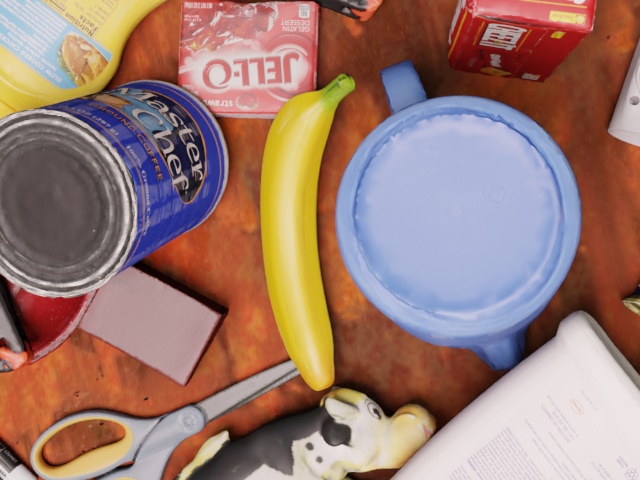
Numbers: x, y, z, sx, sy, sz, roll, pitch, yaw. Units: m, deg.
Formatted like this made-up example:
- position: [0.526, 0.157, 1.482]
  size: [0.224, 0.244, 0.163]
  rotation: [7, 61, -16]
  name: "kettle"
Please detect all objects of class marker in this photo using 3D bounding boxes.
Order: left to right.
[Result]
- position: [-0.234, 0.121, 0.699]
  size: [0.121, 0.020, 0.020]
  rotation: [45, 91, 2]
  name: "marker"

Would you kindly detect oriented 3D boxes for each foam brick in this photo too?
- position: [-0.104, 0.050, 0.679]
  size: [0.078, 0.051, 0.053]
  rotation: [29, 90, 2]
  name: "foam brick"

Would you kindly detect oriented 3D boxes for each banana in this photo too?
- position: [-0.012, -0.007, 0.669]
  size: [0.037, 0.070, 0.198]
  rotation: [-4, 104, -26]
  name: "banana"

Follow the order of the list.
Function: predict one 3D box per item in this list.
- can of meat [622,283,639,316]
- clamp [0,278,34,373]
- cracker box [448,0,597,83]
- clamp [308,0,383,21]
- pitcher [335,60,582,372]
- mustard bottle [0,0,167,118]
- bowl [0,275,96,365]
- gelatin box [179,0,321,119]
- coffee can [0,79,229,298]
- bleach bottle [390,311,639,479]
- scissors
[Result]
- position: [0.256, 0.030, 0.663]
  size: [0.102, 0.057, 0.084]
  rotation: [31, 89, 1]
  name: "can of meat"
- position: [-0.255, 0.038, 0.634]
  size: [0.171, 0.039, 0.120]
  rotation: [39, 93, 1]
  name: "clamp"
- position: [0.123, -0.212, 0.616]
  size: [0.072, 0.164, 0.214]
  rotation: [8, 90, 4]
  name: "cracker box"
- position: [-0.036, -0.226, 0.681]
  size: [0.164, 0.036, 0.210]
  rotation: [-29, 91, -7]
  name: "clamp"
- position: [0.071, -0.013, 0.578]
  size: [0.149, 0.242, 0.145]
  rotation: [26, 90, 9]
  name: "pitcher"
- position: [-0.164, -0.141, 0.677]
  size: [0.096, 0.058, 0.191]
  rotation: [38, 91, -15]
  name: "mustard bottle"
- position: [-0.223, 0.008, 0.682]
  size: [0.162, 0.055, 0.162]
  rotation: [0, 90, 2]
  name: "bowl"
- position: [-0.045, -0.116, 0.688]
  size: [0.089, 0.030, 0.073]
  rotation: [2, 91, 3]
  name: "gelatin box"
- position: [-0.124, -0.035, 0.622]
  size: [0.103, 0.140, 0.103]
  rotation: [4, 105, 15]
  name: "coffee can"
- position: [0.076, 0.153, 0.598]
  size: [0.251, 0.068, 0.102]
  rotation: [-39, 81, 14]
  name: "bleach bottle"
- position: [-0.087, 0.138, 0.695]
  size: [0.202, 0.016, 0.096]
  rotation: [-12, 91, 2]
  name: "scissors"
